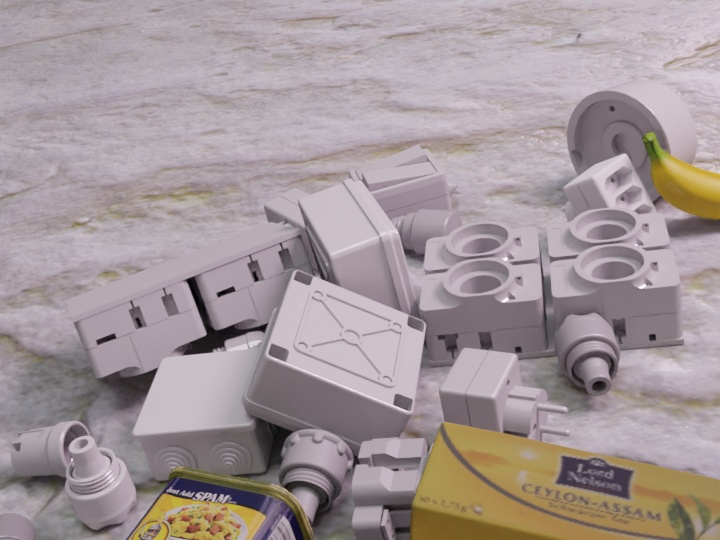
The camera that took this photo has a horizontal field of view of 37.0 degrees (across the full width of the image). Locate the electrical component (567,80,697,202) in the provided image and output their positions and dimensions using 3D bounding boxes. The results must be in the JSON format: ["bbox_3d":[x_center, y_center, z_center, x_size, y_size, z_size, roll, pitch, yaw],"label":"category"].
[{"bbox_3d":[0.244,-0.115,0.949,0.060,0.108,0.108,-28,34,-34],"label":"electrical component"}]

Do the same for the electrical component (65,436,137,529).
[{"bbox_3d":[-0.180,0.141,0.731,0.043,0.062,0.043,-9,31,6],"label":"electrical component"}]

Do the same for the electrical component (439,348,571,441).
[{"bbox_3d":[0.099,0.093,0.700,0.077,0.065,0.047,5,35,27],"label":"electrical component"}]

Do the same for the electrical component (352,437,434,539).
[{"bbox_3d":[0.032,0.136,0.665,0.057,0.058,0.078,-6,32,16],"label":"electrical component"}]

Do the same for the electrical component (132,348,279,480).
[{"bbox_3d":[-0.106,0.104,0.776,0.100,0.048,0.099,-6,32,11],"label":"electrical component"}]

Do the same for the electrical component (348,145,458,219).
[{"bbox_3d":[0.043,-0.073,0.996,0.096,0.061,0.061,-16,31,-5],"label":"electrical component"}]

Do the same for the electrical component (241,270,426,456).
[{"bbox_3d":[-0.016,0.066,0.753,0.109,0.056,0.108,22,34,-5],"label":"electrical component"}]

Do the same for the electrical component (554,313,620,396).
[{"bbox_3d":[0.161,0.062,0.751,0.043,0.043,0.062,-10,33,5],"label":"electrical component"}]

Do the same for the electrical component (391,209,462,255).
[{"bbox_3d":[0.054,-0.034,0.948,0.078,0.040,0.040,6,36,28],"label":"electrical component"}]

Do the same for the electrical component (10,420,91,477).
[{"bbox_3d":[-0.226,0.132,0.787,0.046,0.040,0.040,-9,31,19],"label":"electrical component"}]

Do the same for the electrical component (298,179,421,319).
[{"bbox_3d":[0.000,0.000,0.848,0.056,0.108,0.108,-20,32,-7],"label":"electrical component"}]

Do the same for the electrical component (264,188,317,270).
[{"bbox_3d":[-0.062,-0.028,0.977,0.076,0.047,0.083,-31,36,-25],"label":"electrical component"}]

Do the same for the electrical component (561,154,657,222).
[{"bbox_3d":[0.200,-0.051,0.905,0.047,0.065,0.077,-34,8,-31],"label":"electrical component"}]

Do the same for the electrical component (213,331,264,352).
[{"bbox_3d":[-0.100,0.071,0.842,0.061,0.035,0.035,-17,31,-3],"label":"electrical component"}]

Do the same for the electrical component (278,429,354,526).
[{"bbox_3d":[-0.033,0.138,0.700,0.048,0.048,0.062,-2,40,17],"label":"electrical component"}]

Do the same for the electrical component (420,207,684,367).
[{"bbox_3d":[0.144,0.010,0.824,0.186,0.060,0.105,-6,32,11],"label":"electrical component"}]

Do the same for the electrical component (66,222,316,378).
[{"bbox_3d":[-0.136,0.024,0.874,0.186,0.060,0.105,-22,11,-14],"label":"electrical component"}]

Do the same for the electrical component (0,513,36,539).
[{"bbox_3d":[-0.229,0.188,0.696,0.044,0.044,0.065,-17,26,-6],"label":"electrical component"}]
